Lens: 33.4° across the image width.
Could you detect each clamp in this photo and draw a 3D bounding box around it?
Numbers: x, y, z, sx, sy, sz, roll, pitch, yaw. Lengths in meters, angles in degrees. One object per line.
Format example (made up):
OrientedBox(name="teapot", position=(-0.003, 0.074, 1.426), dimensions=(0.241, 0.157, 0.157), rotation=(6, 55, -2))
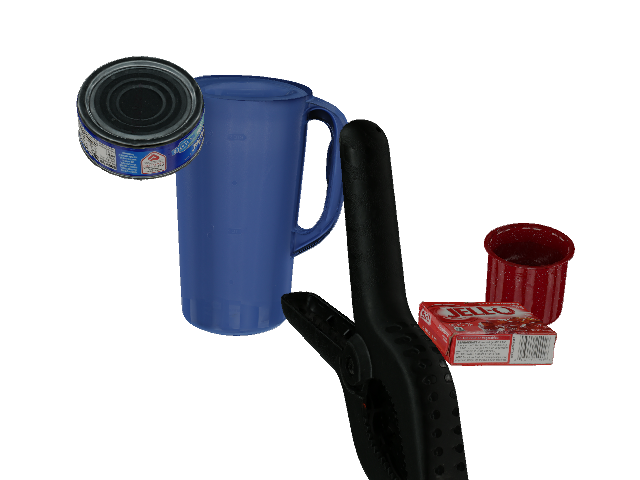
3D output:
OrientedBox(name="clamp", position=(0.032, 0.053, 0.551), dimensions=(0.036, 0.165, 0.210), rotation=(-6, 46, -21))

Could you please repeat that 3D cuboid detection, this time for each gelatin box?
OrientedBox(name="gelatin box", position=(0.129, 0.072, 0.841), dimensions=(0.089, 0.030, 0.073), rotation=(1, 15, -15))

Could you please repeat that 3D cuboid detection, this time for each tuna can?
OrientedBox(name="tuna can", position=(-0.121, -0.084, 0.720), dimensions=(0.086, 0.086, 0.034), rotation=(0, -37, -7))

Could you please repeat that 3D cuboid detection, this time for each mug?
OrientedBox(name="mug", position=(0.214, 0.033, 1.134), dimensions=(0.093, 0.081, 0.117), rotation=(-6, 31, -7))

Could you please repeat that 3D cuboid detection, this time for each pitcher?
OrientedBox(name="pitcher", position=(-0.069, -0.035, 1.035), dimensions=(0.144, 0.243, 0.149), rotation=(-10, 22, -33))
